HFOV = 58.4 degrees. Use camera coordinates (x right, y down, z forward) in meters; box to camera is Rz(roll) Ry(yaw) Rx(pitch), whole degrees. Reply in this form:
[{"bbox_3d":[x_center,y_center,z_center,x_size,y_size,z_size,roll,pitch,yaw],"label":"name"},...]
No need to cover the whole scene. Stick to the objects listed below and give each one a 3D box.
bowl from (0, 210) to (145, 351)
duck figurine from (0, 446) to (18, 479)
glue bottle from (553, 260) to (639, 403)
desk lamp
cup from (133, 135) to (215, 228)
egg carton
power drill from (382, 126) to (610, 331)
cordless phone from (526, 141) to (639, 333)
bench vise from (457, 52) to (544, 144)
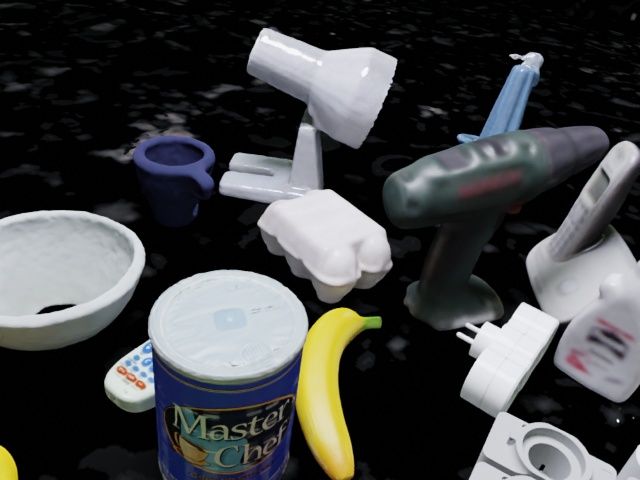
[{"bbox_3d":[-0.245,0.046,0.520,0.167,0.075,0.167,6,34,-4],"label":"bowl"},{"bbox_3d":[-0.245,0.155,0.351,0.077,0.086,0.105,30,40,28],"label":"duck figurine"},{"bbox_3d":[0.276,0.066,0.517,0.078,0.173,0.037,29,40,28],"label":"glue bottle"},{"bbox_3d":[-0.019,-0.152,0.732,0.203,0.213,0.118,8,34,0],"label":"desk lamp"},{"bbox_3d":[-0.161,-0.057,0.669,0.092,0.095,0.117,-24,46,-38],"label":"cup"},{"bbox_3d":[0.006,0.002,0.642,0.107,0.069,0.149,-20,43,-35],"label":"egg carton"},{"bbox_3d":[0.164,-0.014,0.577,0.230,0.208,0.075,-7,37,-22],"label":"power drill"},{"bbox_3d":[0.297,-0.002,0.609,0.094,0.185,0.147,7,34,-2],"label":"cordless phone"},{"bbox_3d":[0.235,-0.115,0.728,0.121,0.220,0.207,14,35,9],"label":"bench vise"}]
